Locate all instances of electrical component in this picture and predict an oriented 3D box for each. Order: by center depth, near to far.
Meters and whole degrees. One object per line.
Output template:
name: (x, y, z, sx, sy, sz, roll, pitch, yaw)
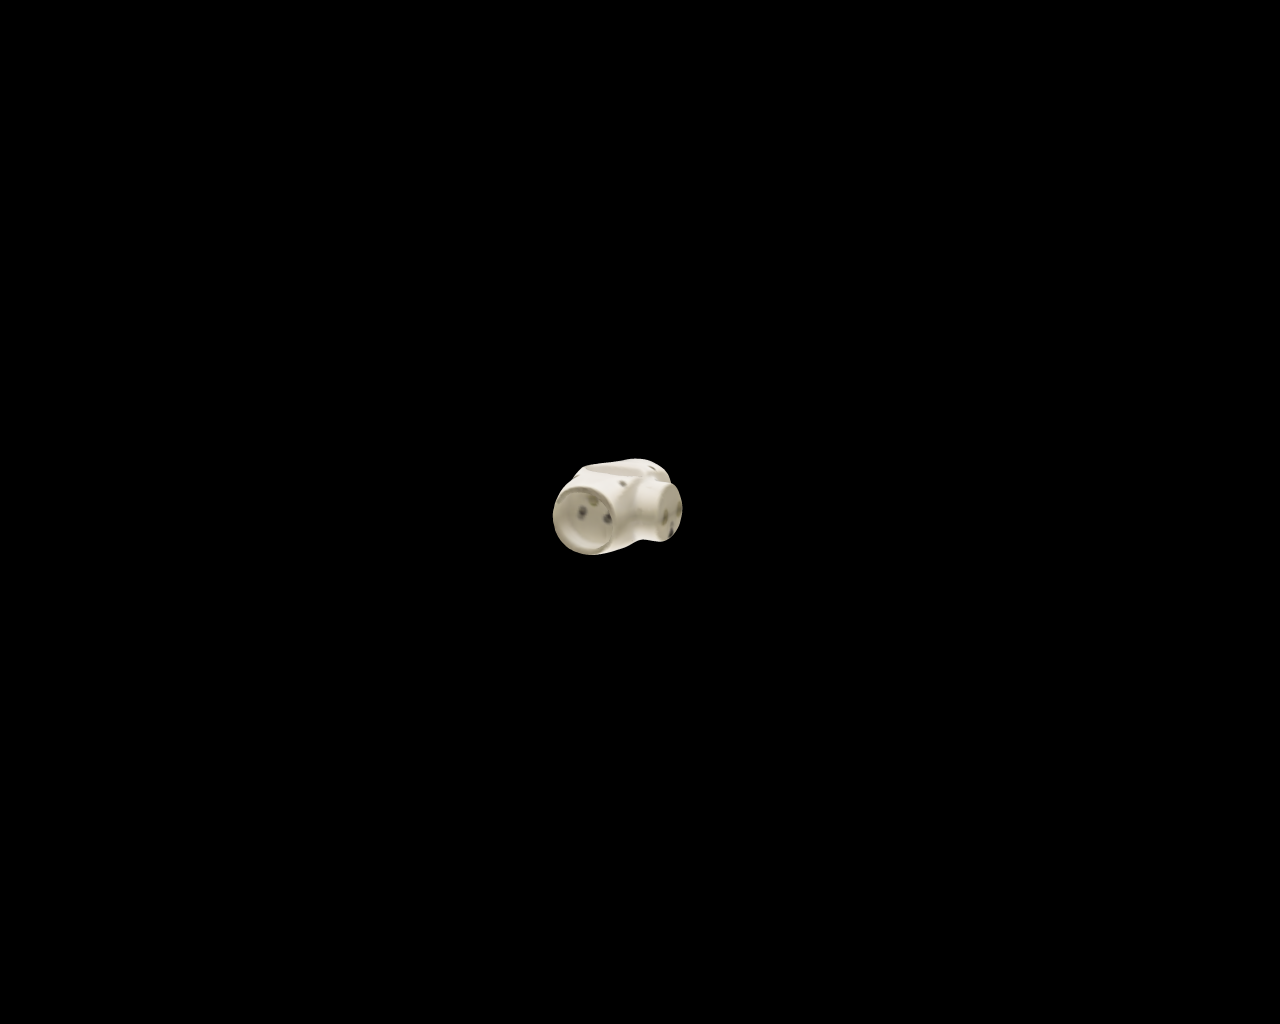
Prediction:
electrical component: (0.001, -0.003, 0.650, 0.079, 0.043, 0.077, 8, 18, 27)
